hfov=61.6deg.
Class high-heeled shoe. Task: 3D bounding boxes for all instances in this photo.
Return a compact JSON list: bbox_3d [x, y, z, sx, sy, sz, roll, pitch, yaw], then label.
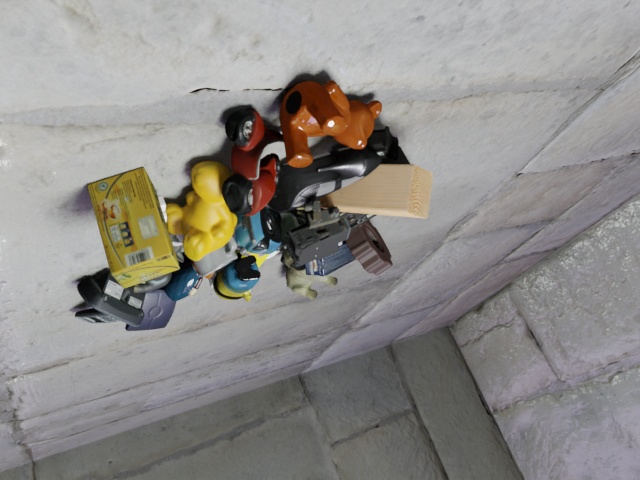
[{"bbox_3d":[0.001,-0.119,1.039,0.145,0.086,0.249,-16,179,-35],"label":"high-heeled shoe"}]

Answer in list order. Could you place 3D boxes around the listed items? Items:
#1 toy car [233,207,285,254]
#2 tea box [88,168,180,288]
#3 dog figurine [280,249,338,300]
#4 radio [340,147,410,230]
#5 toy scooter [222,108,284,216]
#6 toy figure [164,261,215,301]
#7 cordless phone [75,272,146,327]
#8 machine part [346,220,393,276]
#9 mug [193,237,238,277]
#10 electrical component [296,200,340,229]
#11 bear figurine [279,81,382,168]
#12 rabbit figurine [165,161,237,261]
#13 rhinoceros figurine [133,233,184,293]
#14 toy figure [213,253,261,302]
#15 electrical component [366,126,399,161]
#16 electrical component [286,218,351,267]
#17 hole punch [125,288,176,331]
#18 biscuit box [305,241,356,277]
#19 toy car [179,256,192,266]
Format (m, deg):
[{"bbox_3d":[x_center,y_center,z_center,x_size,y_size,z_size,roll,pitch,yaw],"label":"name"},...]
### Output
[{"bbox_3d":[-0.143,-0.020,1.128,0.103,0.109,0.161,-11,169,15],"label":"toy car"},{"bbox_3d":[-0.299,-0.021,0.863,0.098,0.170,0.068,-18,156,-10],"label":"tea box"},{"bbox_3d":[-0.066,0.073,1.442,0.172,0.121,0.190,-36,141,22],"label":"dog figurine"},{"bbox_3d":[0.109,-0.105,1.207,0.230,0.073,0.131,-29,158,16],"label":"radio"},{"bbox_3d":[-0.096,-0.133,0.898,0.135,0.075,0.183,-25,131,-44],"label":"toy scooter"},{"bbox_3d":[-0.267,0.067,1.154,0.154,0.064,0.058,-39,-162,5],"label":"toy figure"},{"bbox_3d":[-0.488,0.140,1.169,0.184,0.089,0.146,-12,148,26],"label":"cordless phone"},{"bbox_3d":[0.117,0.006,1.349,0.056,0.179,0.179,-33,157,17],"label":"machine part"},{"bbox_3d":[-0.220,0.006,1.073,0.109,0.107,0.081,-32,180,42],"label":"mug"},{"bbox_3d":[-0.003,-0.051,1.041,0.078,0.045,0.102,-17,176,-1],"label":"electrical component"},{"bbox_3d":[0.029,-0.182,0.882,0.195,0.132,0.120,12,139,-46],"label":"bear figurine"},{"bbox_3d":[-0.186,-0.066,0.959,0.162,0.122,0.173,-15,138,-28],"label":"rabbit figurine"},{"bbox_3d":[-0.323,0.034,1.069,0.112,0.073,0.190,0,140,-25],"label":"rhinoceros figurine"},{"bbox_3d":[-0.183,0.081,1.178,0.089,0.082,0.180,12,161,-14],"label":"toy figure"},{"bbox_3d":[0.086,-0.179,1.037,0.119,0.047,0.074,-2,167,28],"label":"electrical component"},{"bbox_3d":[-0.002,-0.003,1.143,0.134,0.058,0.114,-23,162,-12],"label":"electrical component"},{"bbox_3d":[-0.405,0.154,1.277,0.142,0.092,0.116,6,141,-44],"label":"hole punch"},{"bbox_3d":[0.038,0.037,1.389,0.059,0.062,0.202,2,-166,34],"label":"biscuit box"},{"bbox_3d":[-0.326,0.069,1.207,0.202,0.053,0.089,-17,161,-19],"label":"toy car"}]
